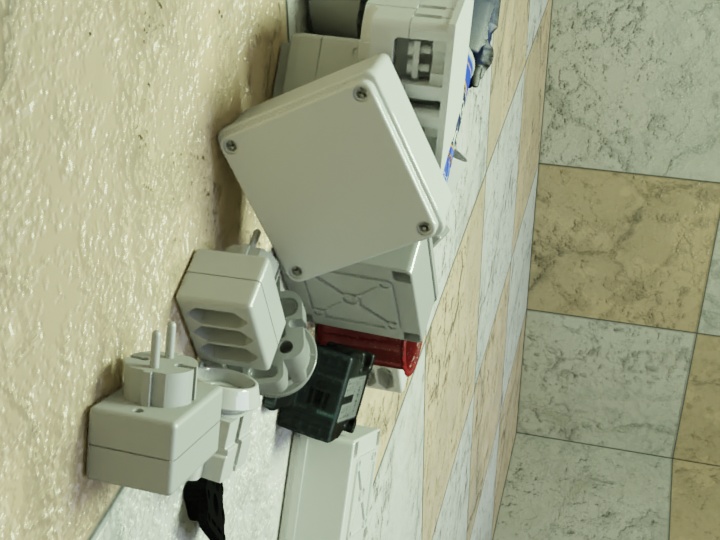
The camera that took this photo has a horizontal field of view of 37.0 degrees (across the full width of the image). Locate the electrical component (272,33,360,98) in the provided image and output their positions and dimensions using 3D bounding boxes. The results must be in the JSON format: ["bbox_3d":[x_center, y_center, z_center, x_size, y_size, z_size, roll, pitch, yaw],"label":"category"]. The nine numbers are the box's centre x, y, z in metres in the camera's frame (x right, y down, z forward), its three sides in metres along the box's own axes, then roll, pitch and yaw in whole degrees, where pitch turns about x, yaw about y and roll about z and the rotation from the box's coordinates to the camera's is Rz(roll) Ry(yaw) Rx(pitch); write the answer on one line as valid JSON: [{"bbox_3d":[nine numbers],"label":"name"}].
[{"bbox_3d":[-0.024,-0.123,0.769,0.096,0.061,0.061,57,41,-79],"label":"electrical component"}]

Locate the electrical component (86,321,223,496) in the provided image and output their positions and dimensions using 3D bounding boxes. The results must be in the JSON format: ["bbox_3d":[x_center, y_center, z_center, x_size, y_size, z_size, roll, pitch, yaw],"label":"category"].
[{"bbox_3d":[-0.104,0.065,0.556,0.066,0.047,0.076,-39,137,-72],"label":"electrical component"}]

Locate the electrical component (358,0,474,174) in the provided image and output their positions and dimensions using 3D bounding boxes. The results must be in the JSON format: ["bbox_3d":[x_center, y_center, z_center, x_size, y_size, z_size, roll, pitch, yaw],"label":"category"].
[{"bbox_3d":[0.040,-0.144,0.752,0.186,0.060,0.105,-69,165,-63],"label":"electrical component"}]

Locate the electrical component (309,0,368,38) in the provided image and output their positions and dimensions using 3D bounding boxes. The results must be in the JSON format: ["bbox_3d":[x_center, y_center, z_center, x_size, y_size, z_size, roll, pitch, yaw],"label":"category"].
[{"bbox_3d":[0.000,-0.215,0.797,0.099,0.064,0.099,8,90,-77],"label":"electrical component"}]

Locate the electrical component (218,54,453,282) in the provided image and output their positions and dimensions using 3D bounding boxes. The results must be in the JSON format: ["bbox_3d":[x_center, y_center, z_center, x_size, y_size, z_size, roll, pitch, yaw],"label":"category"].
[{"bbox_3d":[-0.013,-0.061,0.664,0.108,0.109,0.056,63,23,-19],"label":"electrical component"}]

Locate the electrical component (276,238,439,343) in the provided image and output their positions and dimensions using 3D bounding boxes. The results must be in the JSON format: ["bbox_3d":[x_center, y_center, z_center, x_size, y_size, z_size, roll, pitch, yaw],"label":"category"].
[{"bbox_3d":[0.000,0.000,0.826,0.108,0.109,0.056,77,27,-57],"label":"electrical component"}]

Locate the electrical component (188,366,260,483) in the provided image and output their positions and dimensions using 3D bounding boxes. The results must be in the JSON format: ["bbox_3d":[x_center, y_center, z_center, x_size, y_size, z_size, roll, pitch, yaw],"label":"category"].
[{"bbox_3d":[-0.087,0.091,0.649,0.066,0.048,0.055,-24,128,-75],"label":"electrical component"}]

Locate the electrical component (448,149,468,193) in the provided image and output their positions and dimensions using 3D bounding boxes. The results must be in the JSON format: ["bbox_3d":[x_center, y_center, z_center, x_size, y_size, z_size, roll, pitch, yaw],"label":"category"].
[{"bbox_3d":[0.052,-0.103,1.014,0.064,0.099,0.099,-57,173,15],"label":"electrical component"}]

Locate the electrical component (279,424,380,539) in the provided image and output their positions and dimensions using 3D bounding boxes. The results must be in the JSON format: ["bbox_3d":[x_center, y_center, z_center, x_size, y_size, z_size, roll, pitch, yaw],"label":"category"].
[{"bbox_3d":[-0.025,0.192,0.945,0.109,0.056,0.108,11,87,-77],"label":"electrical component"}]

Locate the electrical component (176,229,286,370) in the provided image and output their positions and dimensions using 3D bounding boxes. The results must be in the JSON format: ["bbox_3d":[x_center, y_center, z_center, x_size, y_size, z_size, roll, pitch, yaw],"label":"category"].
[{"bbox_3d":[-0.072,0.010,0.660,0.065,0.047,0.076,81,21,-50],"label":"electrical component"}]

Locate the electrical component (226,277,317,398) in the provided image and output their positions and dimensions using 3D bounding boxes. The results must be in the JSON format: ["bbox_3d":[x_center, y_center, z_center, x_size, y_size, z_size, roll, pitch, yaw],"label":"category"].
[{"bbox_3d":[-0.059,0.050,0.709,0.057,0.058,0.078,77,7,-60],"label":"electrical component"}]

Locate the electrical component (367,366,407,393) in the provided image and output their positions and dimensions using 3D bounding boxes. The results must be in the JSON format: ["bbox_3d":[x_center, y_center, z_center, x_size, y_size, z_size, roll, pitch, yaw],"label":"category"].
[{"bbox_3d":[0.016,0.069,1.026,0.047,0.066,0.076,81,22,-51],"label":"electrical component"}]

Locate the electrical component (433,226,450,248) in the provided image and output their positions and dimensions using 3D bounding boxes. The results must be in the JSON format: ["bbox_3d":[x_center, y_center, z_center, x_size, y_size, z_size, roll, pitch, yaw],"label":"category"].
[{"bbox_3d":[0.027,-0.037,1.014,0.075,0.083,0.047,-47,178,19],"label":"electrical component"}]
